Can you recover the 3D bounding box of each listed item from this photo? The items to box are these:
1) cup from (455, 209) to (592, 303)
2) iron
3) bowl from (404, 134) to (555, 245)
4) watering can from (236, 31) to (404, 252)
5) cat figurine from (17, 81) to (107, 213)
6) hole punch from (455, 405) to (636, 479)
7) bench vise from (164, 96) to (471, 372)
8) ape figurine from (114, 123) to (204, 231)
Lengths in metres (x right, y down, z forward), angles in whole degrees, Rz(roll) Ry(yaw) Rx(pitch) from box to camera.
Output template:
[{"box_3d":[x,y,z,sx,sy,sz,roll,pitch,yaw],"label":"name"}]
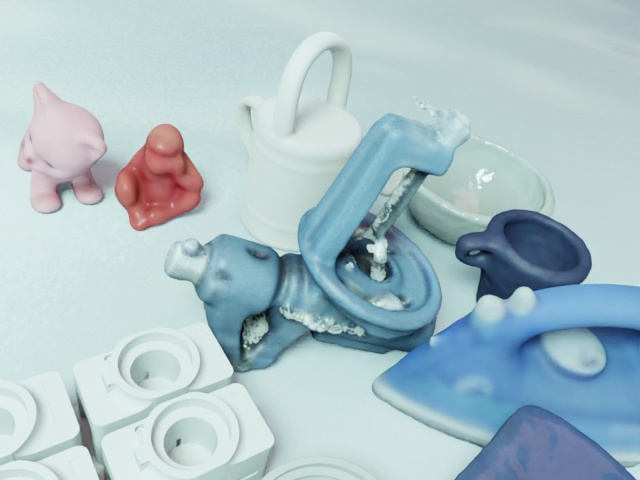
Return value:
[{"box_3d":[0.166,0.033,0.511,0.118,0.095,0.091,4,41,-13],"label":"cup"},{"box_3d":[0.179,0.081,0.424,0.258,0.141,0.118,6,41,-11],"label":"iron"},{"box_3d":[0.155,-0.044,0.611,0.167,0.075,0.167,9,41,-8],"label":"bowl"},{"box_3d":[-0.005,-0.089,0.519,0.172,0.194,0.101,19,40,5],"label":"watering can"},{"box_3d":[-0.232,-0.091,0.509,0.067,0.118,0.127,-15,49,-31],"label":"cat figurine"},{"box_3d":[0.132,0.174,0.342,0.108,0.091,0.101,40,46,26],"label":"hole punch"},{"box_3d":[0.009,0.009,0.391,0.208,0.220,0.121,-10,46,-27],"label":"bench vise"},{"box_3d":[-0.145,-0.064,0.525,0.078,0.092,0.076,9,40,-7],"label":"ape figurine"}]
